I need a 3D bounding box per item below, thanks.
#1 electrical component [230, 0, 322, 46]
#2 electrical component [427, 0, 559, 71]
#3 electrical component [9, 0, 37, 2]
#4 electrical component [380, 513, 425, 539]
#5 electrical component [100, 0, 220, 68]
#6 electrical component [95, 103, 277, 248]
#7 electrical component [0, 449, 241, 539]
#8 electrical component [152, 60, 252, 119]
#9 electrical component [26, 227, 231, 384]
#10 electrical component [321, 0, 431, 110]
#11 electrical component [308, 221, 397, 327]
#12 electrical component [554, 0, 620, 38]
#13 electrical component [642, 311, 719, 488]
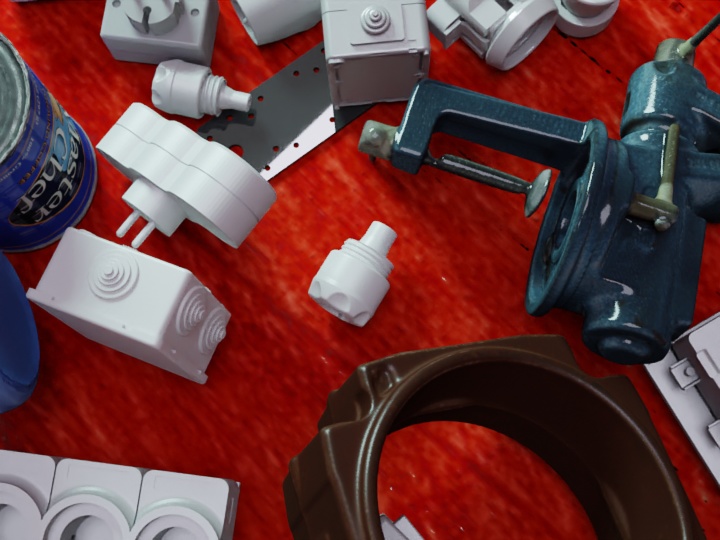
[{"bbox_3d":[-0.053,-0.198,0.704,0.077,0.044,0.079,-30,80,-5],"label":"electrical component"},{"bbox_3d":[0.089,-0.165,0.689,0.078,0.058,0.057,-42,78,-6],"label":"electrical component"},{"bbox_3d":[-0.190,-0.241,0.709,0.109,0.056,0.108,-8,79,0],"label":"electrical component"},{"bbox_3d":[0.022,0.179,0.617,0.096,0.061,0.061,43,82,9],"label":"electrical component"},{"bbox_3d":[-0.130,-0.166,0.682,0.066,0.076,0.047,7,79,2],"label":"electrical component"},{"bbox_3d":[-0.117,-0.045,0.644,0.138,0.052,0.073,30,78,43],"label":"electrical component"},{"bbox_3d":[-0.153,0.157,0.625,0.150,0.061,0.089,7,79,2],"label":"electrical component"},{"bbox_3d":[-0.101,-0.114,0.692,0.061,0.035,0.035,13,79,3],"label":"electrical component"},{"bbox_3d":[-0.132,0.021,0.633,0.100,0.099,0.048,19,75,16],"label":"electrical component"},{"bbox_3d":[0.009,-0.145,0.660,0.062,0.096,0.061,-5,78,0],"label":"electrical component"},{"bbox_3d":[0.000,0.000,0.663,0.043,0.043,0.062,30,79,7],"label":"electrical component"},{"bbox_3d":[0.146,-0.179,0.691,0.045,0.055,0.045,0,79,1],"label":"electrical component"},{"bbox_3d":[0.234,0.084,0.632,0.079,0.063,0.121,-29,80,-5],"label":"electrical component"}]
